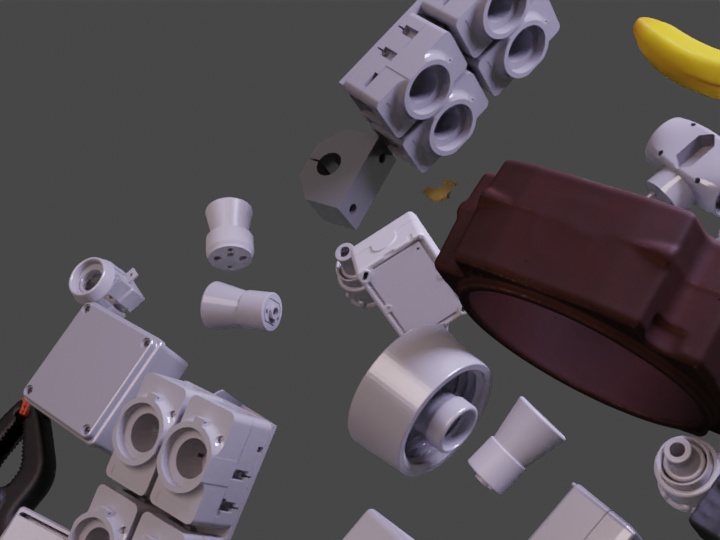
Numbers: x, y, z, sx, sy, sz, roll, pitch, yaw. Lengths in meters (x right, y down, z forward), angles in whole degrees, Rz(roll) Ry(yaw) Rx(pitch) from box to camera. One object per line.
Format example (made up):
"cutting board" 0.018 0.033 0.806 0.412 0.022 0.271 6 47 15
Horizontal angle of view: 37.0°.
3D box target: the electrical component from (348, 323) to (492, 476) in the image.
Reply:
"electrical component" 0.051 0.100 0.787 0.060 0.108 0.108 36 82 33

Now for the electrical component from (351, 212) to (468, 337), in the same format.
"electrical component" 0.043 0.011 0.863 0.062 0.096 0.061 -33 23 7

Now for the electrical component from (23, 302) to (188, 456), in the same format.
"electrical component" -0.231 0.099 0.974 0.109 0.056 0.108 23 74 37

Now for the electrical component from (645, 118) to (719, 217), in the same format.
"electrical component" 0.247 -0.067 0.822 0.079 0.043 0.077 -41 50 1

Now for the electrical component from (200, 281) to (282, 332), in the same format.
"electrical component" -0.103 0.035 0.954 0.065 0.044 0.044 5 64 26

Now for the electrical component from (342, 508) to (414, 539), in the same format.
"electrical component" 0.012 0.232 0.723 0.108 0.108 0.056 -49 48 -6

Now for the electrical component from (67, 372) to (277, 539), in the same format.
"electrical component" -0.156 0.186 0.848 0.105 0.060 0.186 20 86 36

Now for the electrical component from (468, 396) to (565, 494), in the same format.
"electrical component" 0.110 0.129 0.777 0.065 0.044 0.044 -46 50 2

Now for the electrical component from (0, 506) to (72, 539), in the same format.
"electrical component" -0.272 0.251 0.875 0.062 0.061 0.096 22 62 16

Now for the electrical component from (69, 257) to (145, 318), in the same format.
"electrical component" -0.246 0.019 1.033 0.066 0.055 0.048 -41 50 0

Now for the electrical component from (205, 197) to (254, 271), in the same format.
"electrical component" -0.122 -0.033 1.004 0.045 0.045 0.055 -19 54 18

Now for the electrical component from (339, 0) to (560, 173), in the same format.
"electrical component" 0.085 -0.188 0.947 0.186 0.105 0.060 -47 50 -4

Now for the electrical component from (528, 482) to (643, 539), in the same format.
"electrical component" 0.140 0.200 0.701 0.096 0.061 0.061 -48 50 -5

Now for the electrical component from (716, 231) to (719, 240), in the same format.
"electrical component" 0.276 -0.016 0.774 0.043 0.043 0.062 -2 59 28

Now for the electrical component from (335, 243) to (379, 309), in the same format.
"electrical component" 0.000 0.000 0.904 0.048 0.062 0.048 -14 55 21

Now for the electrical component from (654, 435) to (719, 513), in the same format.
"electrical component" 0.214 0.129 0.705 0.048 0.062 0.048 -14 55 21
